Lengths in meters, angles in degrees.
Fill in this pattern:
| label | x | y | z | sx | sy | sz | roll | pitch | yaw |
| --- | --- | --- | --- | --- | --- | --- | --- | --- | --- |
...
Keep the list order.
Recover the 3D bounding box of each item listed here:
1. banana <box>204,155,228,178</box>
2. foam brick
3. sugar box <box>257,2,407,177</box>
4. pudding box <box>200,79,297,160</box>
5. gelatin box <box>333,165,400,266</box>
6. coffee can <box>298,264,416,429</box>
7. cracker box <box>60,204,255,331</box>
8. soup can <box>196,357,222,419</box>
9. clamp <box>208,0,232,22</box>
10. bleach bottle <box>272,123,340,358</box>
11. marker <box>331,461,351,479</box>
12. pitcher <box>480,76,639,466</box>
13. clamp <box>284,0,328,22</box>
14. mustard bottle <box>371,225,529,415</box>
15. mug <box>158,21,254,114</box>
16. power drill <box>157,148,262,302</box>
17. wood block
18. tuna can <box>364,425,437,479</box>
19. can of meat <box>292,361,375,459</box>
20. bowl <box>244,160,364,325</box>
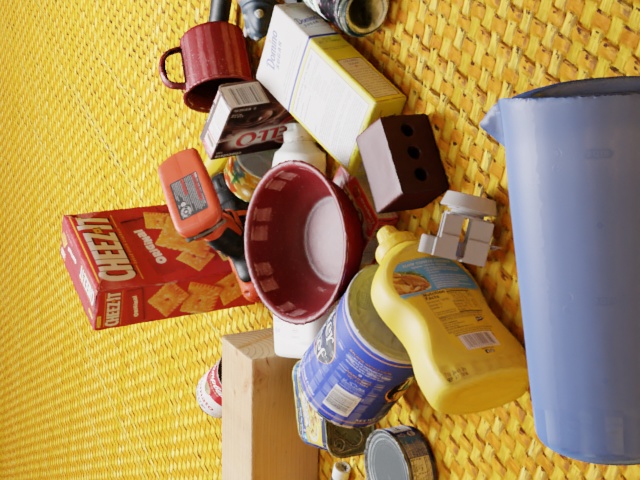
| label | x | y | z | sx | sy | sz | roll | pitch | yaw |
| --- | --- | --- | --- | --- | --- | --- | --- | --- | --- |
| banana | -0.103 | -0.136 | 1.293 | 0.037 | 0.069 | 0.198 | 44 | 154 | 2 |
| foam brick | 0.075 | -0.070 | 0.972 | 0.051 | 0.052 | 0.078 | -41 | 61 | 58 |
| sugar box | 0.008 | -0.153 | 1.063 | 0.176 | 0.048 | 0.093 | 51 | 139 | 33 |
| pudding box | -0.066 | -0.134 | 1.164 | 0.039 | 0.113 | 0.090 | 64 | 148 | 26 |
| gelatin box | 0.039 | -0.030 | 1.073 | 0.089 | 0.030 | 0.073 | 64 | 146 | 32 |
| coffee can | 0.049 | 0.102 | 1.004 | 0.103 | 0.102 | 0.140 | 68 | 149 | 28 |
| cracker box | -0.204 | 0.024 | 1.354 | 0.164 | 0.213 | 0.072 | 53 | 141 | 45 |
| soup can | -0.115 | 0.186 | 1.378 | 0.102 | 0.068 | 0.068 | -47 | 55 | 57 |
| clamp | -0.123 | -0.338 | 1.310 | 0.120 | 0.039 | 0.172 | 58 | 137 | 31 |
| bleach bottle | -0.013 | -0.001 | 1.147 | 0.103 | 0.067 | 0.251 | -4 | 89 | 56 |
| marker | 0.014 | 0.299 | 1.206 | 0.020 | 0.020 | 0.121 | 52 | 140 | 45 |
| pitcher | 0.198 | 0.016 | 0.689 | 0.149 | 0.144 | 0.243 | -152 | 55 | -72 |
| clamp | -0.030 | -0.322 | 1.134 | 0.165 | 0.036 | 0.210 | -5 | 94 | 63 |
| mustard bottle | 0.097 | 0.057 | 0.908 | 0.192 | 0.096 | 0.058 | 60 | 145 | 38 |
| mug | -0.136 | -0.209 | 1.287 | 0.093 | 0.117 | 0.081 | 116 | 145 | -66 |
| power drill | -0.118 | -0.033 | 1.249 | 0.184 | 0.057 | 0.187 | 66 | -170 | 29 |
| wood block | -0.059 | 0.216 | 1.252 | 0.090 | 0.090 | 0.206 | 27 | 119 | 59 |
| tuna can | 0.079 | 0.226 | 1.048 | 0.086 | 0.033 | 0.086 | 22 | 115 | 60 |
| can of meat | 0.012 | 0.176 | 1.142 | 0.084 | 0.057 | 0.102 | -4 | 92 | 65 |
| bowl | -0.007 | 0.001 | 1.055 | 0.162 | 0.055 | 0.162 | 5 | 96 | 49 |
